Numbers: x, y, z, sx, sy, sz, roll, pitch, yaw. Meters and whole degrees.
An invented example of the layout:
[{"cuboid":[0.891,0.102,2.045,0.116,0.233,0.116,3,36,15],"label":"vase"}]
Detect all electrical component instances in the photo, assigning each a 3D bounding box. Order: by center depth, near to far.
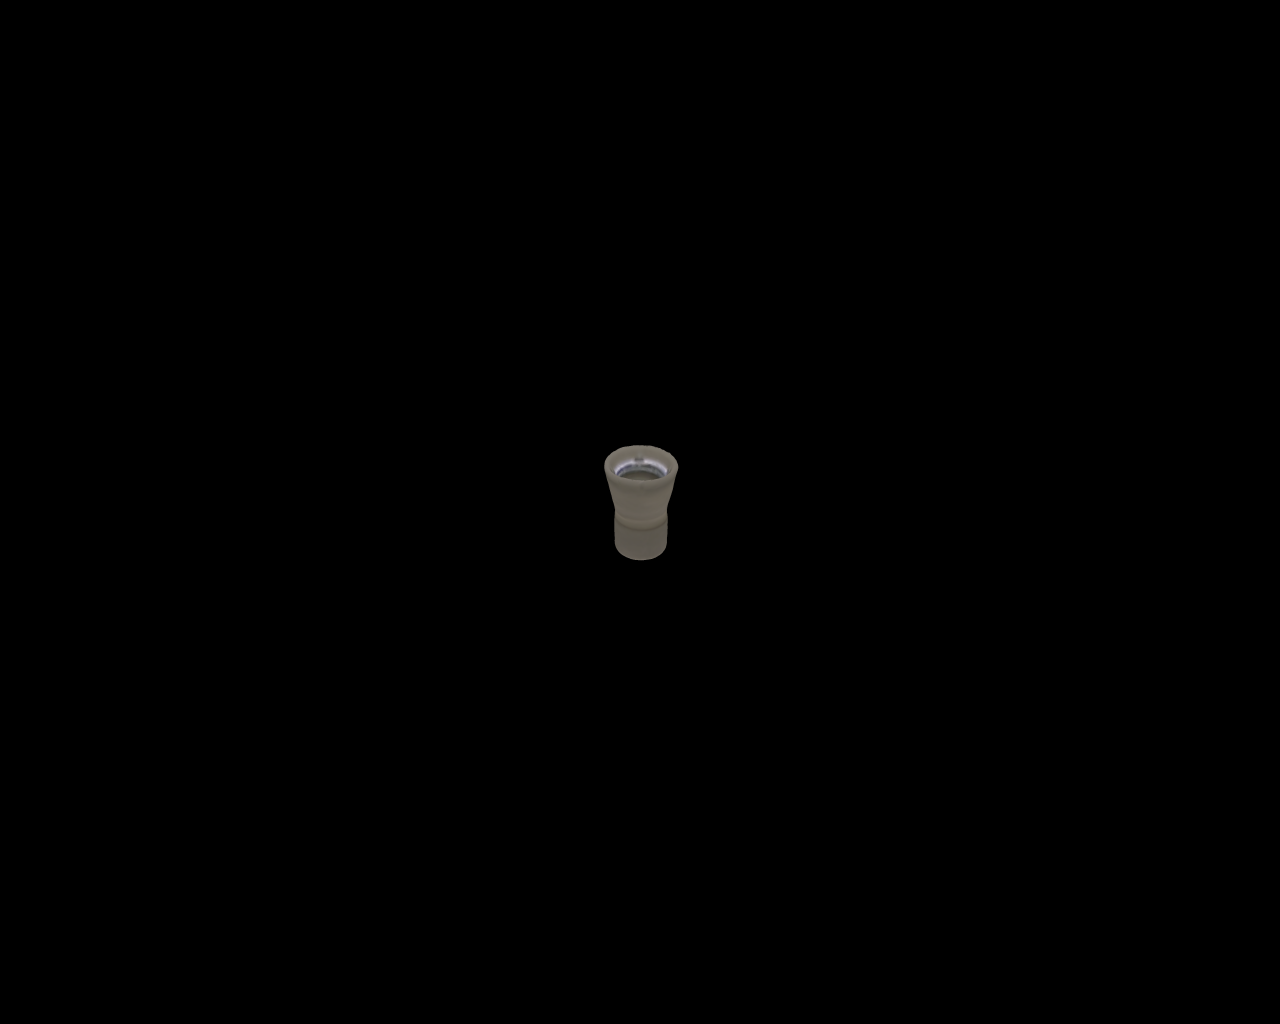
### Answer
[{"cuboid":[0.001,-0.003,0.650,0.044,0.065,0.044,0,34,0],"label":"electrical component"}]
